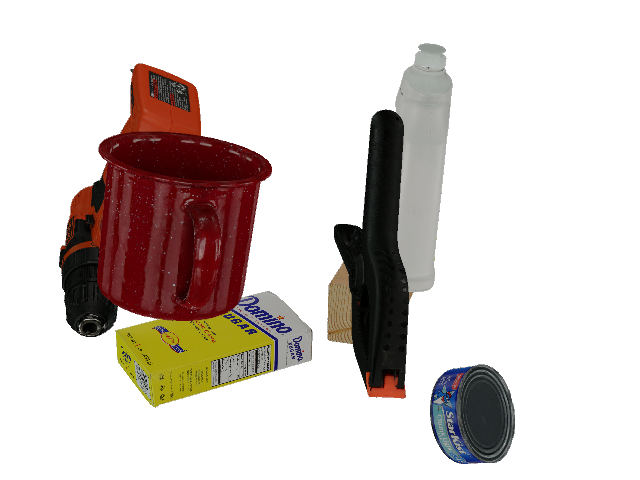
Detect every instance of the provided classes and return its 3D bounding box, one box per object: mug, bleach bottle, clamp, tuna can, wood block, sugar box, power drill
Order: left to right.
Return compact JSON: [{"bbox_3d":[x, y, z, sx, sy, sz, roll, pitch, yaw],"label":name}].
[{"bbox_3d":[-0.160,-0.036,0.868,0.057,0.188,0.184,20,29,-24],"label":"power drill"},{"bbox_3d":[-0.074,-0.004,0.573,0.093,0.081,0.117,1,21,-23],"label":"mug"},{"bbox_3d":[-0.106,0.105,1.070,0.176,0.048,0.093,-16,33,-26],"label":"sugar box"},{"bbox_3d":[0.078,0.068,1.544,0.091,0.090,0.206,6,21,13],"label":"wood block"},{"bbox_3d":[0.043,0.017,0.808,0.036,0.210,0.165,3,-41,-10],"label":"clamp"},{"bbox_3d":[0.099,-0.077,1.110,0.068,0.251,0.102,3,29,-6],"label":"bleach bottle"},{"bbox_3d":[0.134,0.153,0.940,0.034,0.086,0.085,-14,-9,41],"label":"tuna can"}]
